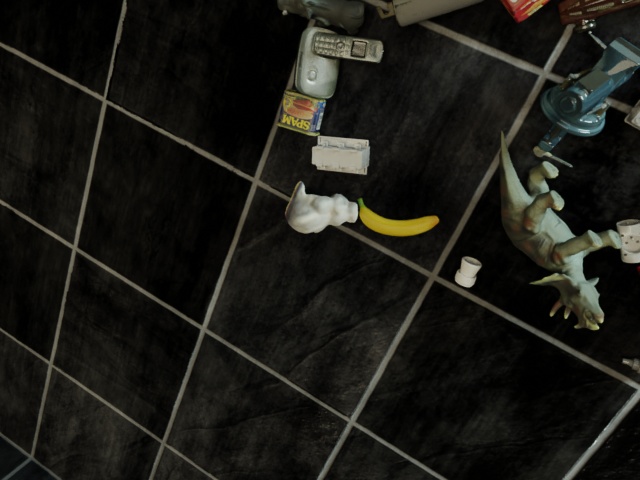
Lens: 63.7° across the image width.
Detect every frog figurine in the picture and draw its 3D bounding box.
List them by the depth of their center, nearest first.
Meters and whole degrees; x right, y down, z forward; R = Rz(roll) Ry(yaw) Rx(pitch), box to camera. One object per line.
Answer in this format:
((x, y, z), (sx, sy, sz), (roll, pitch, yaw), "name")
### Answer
((0.004, -0.061, 1.216), (0.159, 0.125, 0.134), (26, 148, 3), "frog figurine")
